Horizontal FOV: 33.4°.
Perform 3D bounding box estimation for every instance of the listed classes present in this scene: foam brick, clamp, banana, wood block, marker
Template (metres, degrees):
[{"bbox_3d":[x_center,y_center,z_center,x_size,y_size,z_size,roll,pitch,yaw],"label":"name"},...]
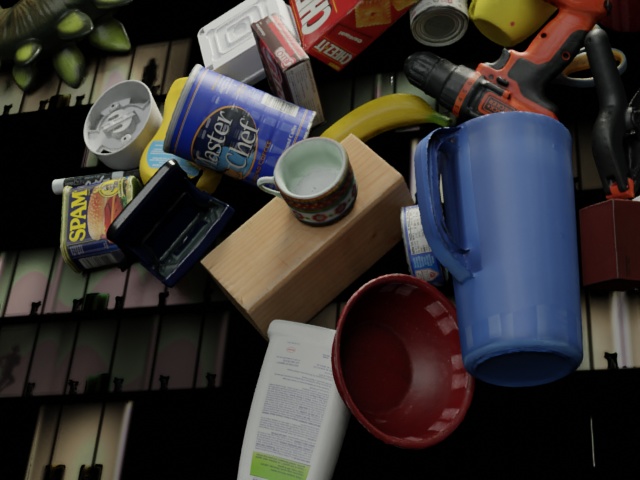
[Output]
[{"bbox_3d":[0.279,0.005,0.998,0.052,0.051,0.078,6,77,-24],"label":"foam brick"},{"bbox_3d":[0.299,-0.126,1.068,0.039,0.120,0.171,-24,45,54],"label":"clamp"},{"bbox_3d":[0.044,-0.112,1.185,0.198,0.037,0.070,-28,55,1],"label":"banana"},{"bbox_3d":[-0.007,0.001,1.100,0.206,0.090,0.091,-40,55,-8],"label":"wood block"},{"bbox_3d":[-0.261,-0.070,1.274,0.121,0.020,0.020,-7,58,15],"label":"marker"}]

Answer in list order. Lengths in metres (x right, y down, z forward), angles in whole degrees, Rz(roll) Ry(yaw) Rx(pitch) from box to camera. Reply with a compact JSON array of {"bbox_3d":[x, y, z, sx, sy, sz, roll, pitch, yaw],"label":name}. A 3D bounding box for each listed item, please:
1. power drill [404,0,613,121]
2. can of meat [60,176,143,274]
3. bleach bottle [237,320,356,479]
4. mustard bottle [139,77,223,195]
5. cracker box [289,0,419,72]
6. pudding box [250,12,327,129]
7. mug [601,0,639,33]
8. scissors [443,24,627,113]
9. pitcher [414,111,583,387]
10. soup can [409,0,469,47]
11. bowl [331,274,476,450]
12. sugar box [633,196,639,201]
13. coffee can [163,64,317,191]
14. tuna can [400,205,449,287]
[{"bbox_3d":[0.204,-0.205,1.127,0.184,0.057,0.188,32,97,13],"label":"power drill"},{"bbox_3d":[-0.244,-0.019,1.214,0.084,0.057,0.102,-11,58,9],"label":"can of meat"},{"bbox_3d":[-0.036,0.204,1.002,0.103,0.068,0.250,9,65,22],"label":"bleach bottle"},{"bbox_3d":[-0.154,-0.096,1.228,0.096,0.058,0.191,12,64,13],"label":"mustard bottle"},{"bbox_3d":[0.056,-0.327,1.238,0.214,0.072,0.164,-38,49,30],"label":"cracker box"},{"bbox_3d":[-0.035,-0.188,1.212,0.039,0.113,0.090,-28,54,-5],"label":"pudding box"},{"bbox_3d":[0.345,-0.289,1.164,0.117,0.081,0.093,-45,56,-11],"label":"mug"},{"bbox_3d":[0.234,-0.192,1.183,0.202,0.016,0.096,-7,56,14],"label":"scissors"},{"bbox_3d":[0.173,0.007,1.007,0.149,0.145,0.243,-6,61,12],"label":"pitcher"},{"bbox_3d":[0.136,-0.285,1.241,0.068,0.068,0.102,-9,58,13],"label":"soup can"},{"bbox_3d":[0.067,0.115,0.993,0.055,0.162,0.162,-23,42,54],"label":"bowl"},{"bbox_3d":[0.362,0.023,0.988,0.093,0.048,0.176,-19,56,8],"label":"sugar box"},{"bbox_3d":[-0.087,-0.117,1.159,0.140,0.103,0.102,22,65,-4],"label":"coffee can"},{"bbox_3d":[0.105,0.006,1.061,0.034,0.086,0.086,-10,57,10],"label":"tuna can"}]
